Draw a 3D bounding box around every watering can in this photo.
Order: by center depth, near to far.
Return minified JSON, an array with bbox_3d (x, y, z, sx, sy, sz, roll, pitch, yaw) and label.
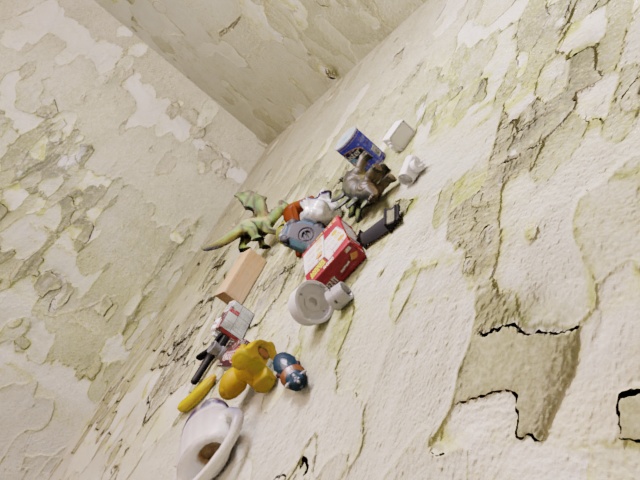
[{"bbox_3d":[-0.298,0.518,1.210,0.347,0.103,0.226,-49,17,2],"label":"watering can"}]

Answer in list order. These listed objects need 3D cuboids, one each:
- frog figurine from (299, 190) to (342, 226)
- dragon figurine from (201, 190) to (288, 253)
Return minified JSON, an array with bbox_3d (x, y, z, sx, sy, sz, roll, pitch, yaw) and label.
[{"bbox_3d":[0.005,-0.083,1.647,0.162,0.137,0.120,-114,24,-64],"label":"frog figurine"},{"bbox_3d":[-0.289,-0.086,2.089,0.120,0.411,0.247,127,132,-57],"label":"dragon figurine"}]
